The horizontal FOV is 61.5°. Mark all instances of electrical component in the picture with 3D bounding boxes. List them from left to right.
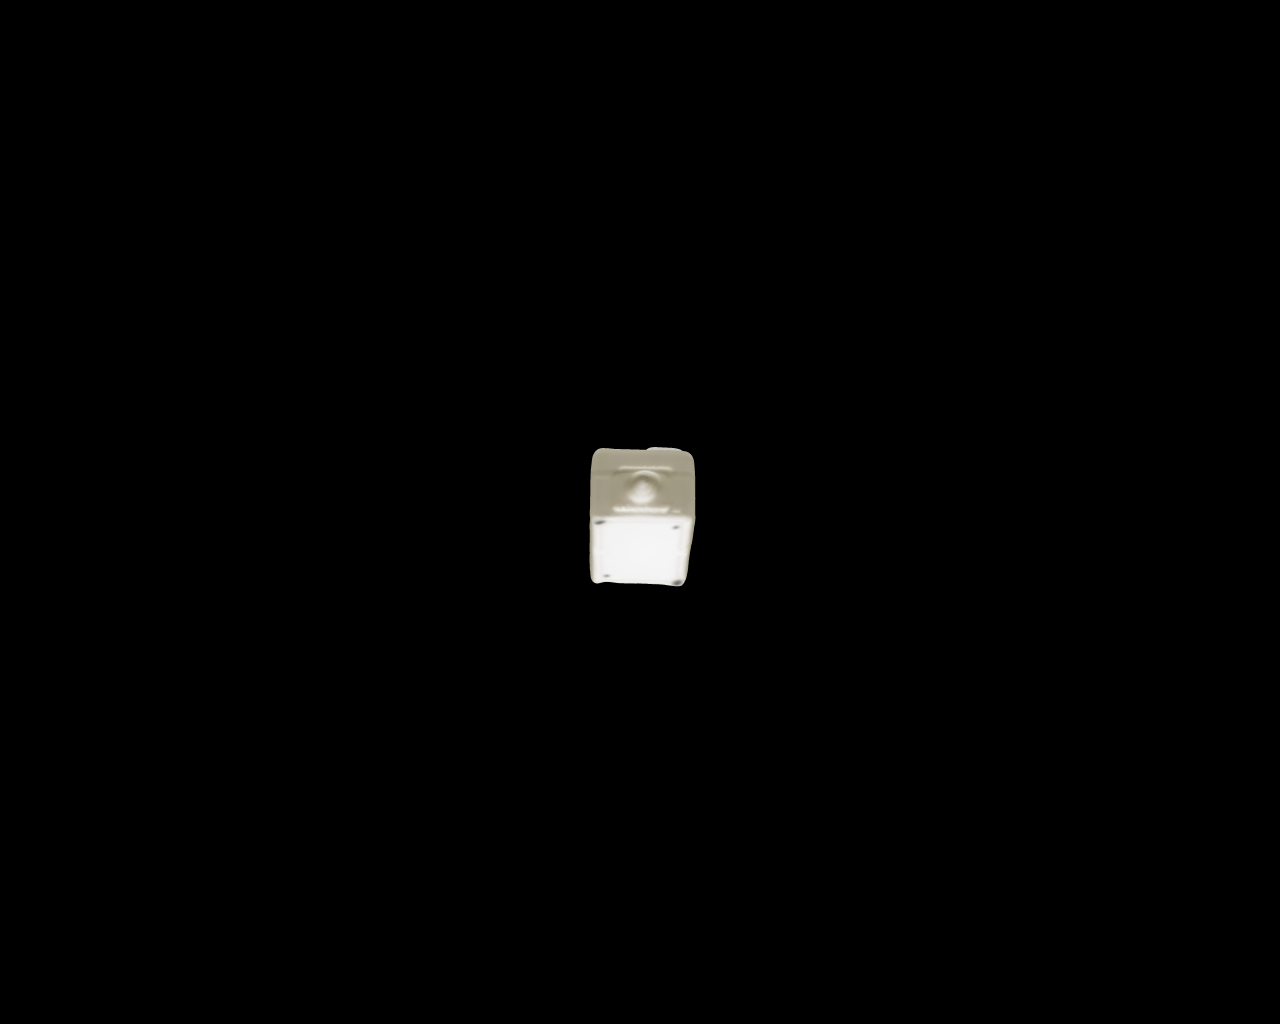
[{"bbox_3d":[0.001,-0.003,0.650,0.062,0.061,0.096,1,-34,-2],"label":"electrical component"}]
